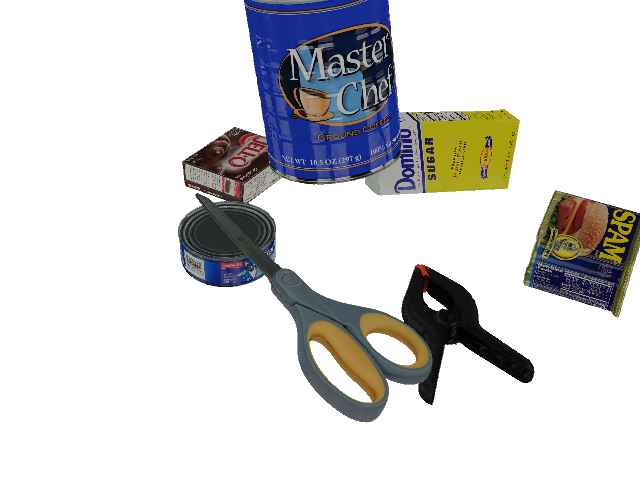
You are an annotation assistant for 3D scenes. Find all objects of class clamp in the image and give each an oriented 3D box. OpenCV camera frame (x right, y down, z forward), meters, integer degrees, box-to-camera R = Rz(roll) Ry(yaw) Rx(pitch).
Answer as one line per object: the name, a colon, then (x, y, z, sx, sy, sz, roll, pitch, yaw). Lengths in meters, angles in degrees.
clamp: (0.142, 0.092, 1.088, 0.120, 0.171, 0.039, 1, -44, -14)

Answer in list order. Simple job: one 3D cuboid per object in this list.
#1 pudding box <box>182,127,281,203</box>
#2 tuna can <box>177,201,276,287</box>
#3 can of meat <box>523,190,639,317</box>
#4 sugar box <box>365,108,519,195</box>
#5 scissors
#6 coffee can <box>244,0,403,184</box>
pudding box: (-0.098, -0.091, 1.290, 0.090, 0.039, 0.113, 19, 39, 25)
tuna can: (-0.082, 0.003, 0.941, 0.086, 0.034, 0.086, 0, 37, 0)
can of meat: (0.230, 0.008, 0.924, 0.084, 0.057, 0.102, 17, 45, 16)
sugar box: (0.145, -0.105, 1.272, 0.176, 0.093, 0.048, -6, 27, -21)
scissors: (-0.001, 0.032, 0.679, 0.096, 0.016, 0.202, -4, 44, -32)
coffee can: (0.003, -0.126, 0.770, 0.103, 0.140, 0.103, -6, 29, 3)
